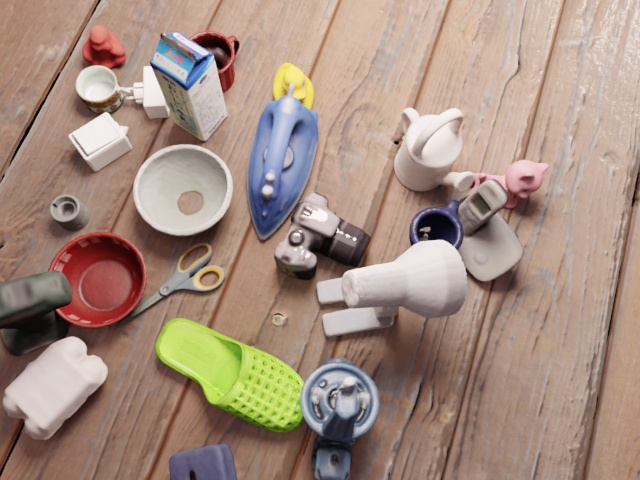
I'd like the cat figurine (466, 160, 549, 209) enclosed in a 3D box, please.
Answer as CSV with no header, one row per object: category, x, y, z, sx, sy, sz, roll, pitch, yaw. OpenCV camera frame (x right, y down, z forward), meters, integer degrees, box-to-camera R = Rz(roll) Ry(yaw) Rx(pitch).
cat figurine,0.337,-0.107,1.023,0.128,0.118,0.067,2,74,-3

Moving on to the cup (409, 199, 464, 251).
cup,0.200,-0.012,0.999,0.091,0.095,0.118,32,75,6

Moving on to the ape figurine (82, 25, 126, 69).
ape figurine,-0.402,-0.362,1.061,0.078,0.092,0.076,15,74,1

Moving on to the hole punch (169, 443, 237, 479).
hole punch,-0.179,0.371,0.867,0.101,0.091,0.108,-13,75,-7

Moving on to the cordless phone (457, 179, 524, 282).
cordless phone,0.285,-0.018,0.959,0.094,0.185,0.147,-36,79,-12

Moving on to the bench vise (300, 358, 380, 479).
bench vise,0.039,0.274,0.842,0.121,0.220,0.207,-11,75,-6

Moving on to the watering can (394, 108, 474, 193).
watering can,0.200,-0.159,0.990,0.172,0.194,0.101,36,75,7

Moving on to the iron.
iron,-0.072,-0.137,0.993,0.118,0.141,0.258,11,74,0

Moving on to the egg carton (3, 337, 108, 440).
egg carton,-0.416,0.231,0.903,0.107,0.069,0.150,39,75,8

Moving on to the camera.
camera,0.009,0.004,0.979,0.136,0.101,0.143,26,74,4

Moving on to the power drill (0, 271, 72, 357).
power drill,-0.475,0.120,0.859,0.230,0.208,0.075,-23,76,-10

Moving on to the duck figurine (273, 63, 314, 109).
duck figurine,-0.050,-0.292,1.067,0.077,0.086,0.104,-16,76,-8

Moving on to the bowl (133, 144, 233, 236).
bowl,-0.233,-0.077,1.000,0.167,0.075,0.167,1,74,-3

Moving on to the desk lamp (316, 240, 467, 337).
desk lamp,0.106,0.083,0.904,0.203,0.213,0.118,-10,75,-6
